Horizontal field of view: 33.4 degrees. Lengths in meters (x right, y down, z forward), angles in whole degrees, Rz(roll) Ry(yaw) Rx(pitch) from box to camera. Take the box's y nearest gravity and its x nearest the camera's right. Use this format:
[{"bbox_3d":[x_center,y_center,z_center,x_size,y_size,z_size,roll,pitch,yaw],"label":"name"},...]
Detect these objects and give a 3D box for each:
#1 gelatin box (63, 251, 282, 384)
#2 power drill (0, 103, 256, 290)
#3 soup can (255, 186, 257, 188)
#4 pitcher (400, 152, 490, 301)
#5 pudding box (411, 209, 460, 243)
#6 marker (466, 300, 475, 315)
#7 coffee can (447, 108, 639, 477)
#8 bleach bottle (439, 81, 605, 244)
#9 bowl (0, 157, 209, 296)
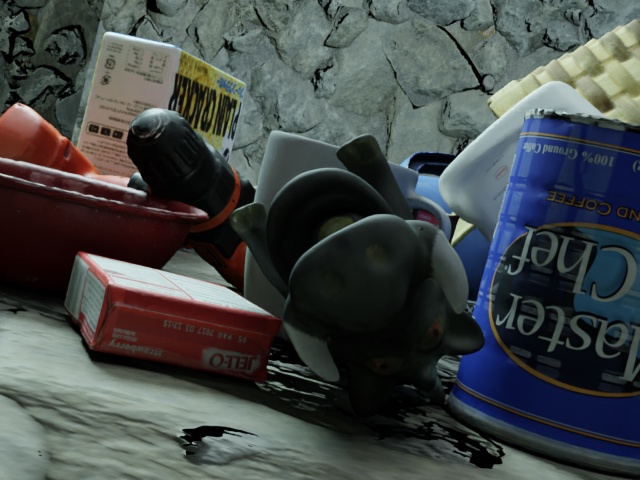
[{"bbox_3d":[-0.066,0.033,0.456,0.073,0.030,0.089,14,3,-22],"label":"gelatin box"},{"bbox_3d":[-0.129,-0.038,0.706,0.188,0.057,0.184,16,-23,27],"label":"power drill"},{"bbox_3d":[-0.059,-0.017,1.013,0.068,0.068,0.102,14,4,1],"label":"soup can"},{"bbox_3d":[0.120,-0.005,0.992,0.242,0.145,0.149,7,9,-45],"label":"pitcher"},{"bbox_3d":[0.023,0.013,0.637,0.039,0.090,0.114,12,4,-40],"label":"pudding box"},{"bbox_3d":[0.122,0.060,0.907,0.120,0.020,0.020,12,4,-36],"label":"marker"},{"bbox_3d":[0.124,0.022,0.480,0.103,0.140,0.103,14,3,-1],"label":"coffee can"},{"bbox_3d":[0.168,0.029,0.552,0.068,0.103,0.251,31,21,-51],"label":"bleach bottle"},{"bbox_3d":[-0.143,-0.007,0.562,0.162,0.055,0.162,14,3,-1],"label":"bowl"}]
